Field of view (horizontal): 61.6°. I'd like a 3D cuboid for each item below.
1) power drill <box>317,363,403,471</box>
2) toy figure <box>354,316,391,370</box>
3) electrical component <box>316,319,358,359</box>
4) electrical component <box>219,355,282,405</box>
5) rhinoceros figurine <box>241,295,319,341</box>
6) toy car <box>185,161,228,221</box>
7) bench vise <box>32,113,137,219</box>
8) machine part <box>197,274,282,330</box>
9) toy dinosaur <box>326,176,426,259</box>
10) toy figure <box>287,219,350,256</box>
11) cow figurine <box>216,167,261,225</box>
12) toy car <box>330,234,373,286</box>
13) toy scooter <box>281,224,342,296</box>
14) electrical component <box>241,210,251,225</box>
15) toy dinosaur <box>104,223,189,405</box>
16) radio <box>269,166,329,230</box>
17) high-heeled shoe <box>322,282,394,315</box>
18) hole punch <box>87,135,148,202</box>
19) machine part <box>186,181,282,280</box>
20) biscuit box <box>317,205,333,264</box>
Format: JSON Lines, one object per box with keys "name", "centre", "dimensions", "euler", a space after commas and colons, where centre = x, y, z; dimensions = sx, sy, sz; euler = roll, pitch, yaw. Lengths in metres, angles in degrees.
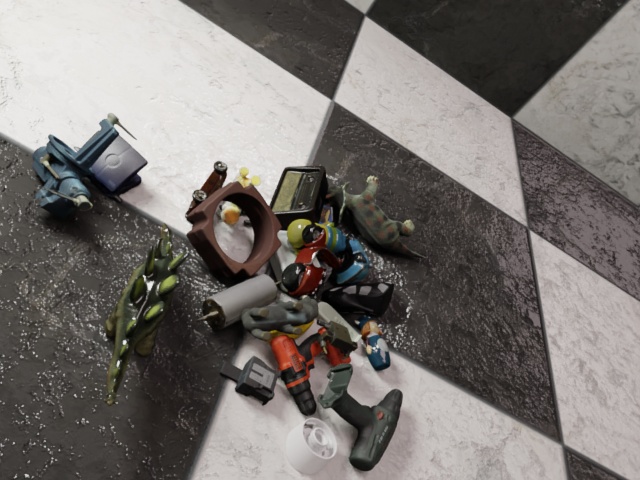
{"name": "power drill", "centre": [0.095, 0.371, 1.199], "dimensions": [0.207, 0.086, 0.232], "euler": [55, 40, -21]}
{"name": "toy figure", "centre": [0.138, 0.257, 1.380], "dimensions": [0.064, 0.058, 0.154], "euler": [54, 15, -54]}
{"name": "electrical component", "centre": [0.037, 0.229, 1.230], "dimensions": [0.102, 0.045, 0.078], "euler": [25, 22, -33]}
{"name": "electrical component", "centre": [-0.147, 0.286, 1.133], "dimensions": [0.119, 0.047, 0.075], "euler": [35, 39, -10]}
{"name": "rhinoceros figurine", "centre": [-0.082, 0.173, 1.205], "dimensions": [0.190, 0.112, 0.073], "euler": [-8, 91, -34]}
{"name": "toy car", "centre": [-0.285, -0.121, 1.367], "dimensions": [0.053, 0.089, 0.202], "euler": [29, 39, -9]}
{"name": "bench vise", "centre": [-0.512, -0.170, 1.146], "dimensions": [0.224, 0.240, 0.128], "euler": [40, -6, 42]}
{"name": "machine part", "centre": [-0.179, 0.138, 1.222], "dimensions": [0.243, 0.079, 0.079], "euler": [-25, 71, -47]}
{"name": "toy dinosaur", "centre": [0.164, -0.050, 1.644], "dimensions": [0.405, 0.131, 0.192], "euler": [45, 51, -1]}
{"name": "toy figure", "centre": [-0.003, -0.008, 1.387], "dimensions": [0.180, 0.089, 0.082], "euler": [11, 41, -28]}
{"name": "cow figurine", "centre": [-0.224, -0.103, 1.411], "dimensions": [0.068, 0.098, 0.167], "euler": [32, 59, -16]}
{"name": "toy car", "centre": [0.088, 0.066, 1.493], "dimensions": [0.102, 0.109, 0.162], "euler": [41, 21, -36]}
{"name": "toy scooter", "centre": [-0.009, 0.064, 1.307], "dimensions": [0.135, 0.075, 0.184], "euler": [35, 70, -35]}
{"name": "electrical component", "centre": [-0.167, -0.059, 1.456], "dimensions": [0.094, 0.021, 0.063], "euler": [6, 51, -36]}
{"name": "toy dinosaur", "centre": [-0.336, 0.123, 1.018], "dimensions": [0.105, 0.198, 0.472], "euler": [20, 42, -19]}
{"name": "radio", "centre": [-0.056, -0.119, 1.512], "dimensions": [0.131, 0.073, 0.230], "euler": [-1, 42, 14]}
{"name": "high-heeled shoe", "centre": [0.110, 0.148, 1.471], "dimensions": [0.145, 0.086, 0.248], "euler": [18, 15, 20]}
{"name": "hole punch", "centre": [-0.483, -0.174, 1.265], "dimensions": [0.142, 0.092, 0.116], "euler": [44, 43, -1]}
{"name": "machine part", "centre": [-0.203, -0.021, 1.284], "dimensions": [0.201, 0.087, 0.201], "euler": [-49, 114, -39]}
{"name": "biscuit box", "centre": [-0.002, -0.015, 1.513], "dimensions": [0.059, 0.062, 0.203], "euler": [20, 43, -22]}
